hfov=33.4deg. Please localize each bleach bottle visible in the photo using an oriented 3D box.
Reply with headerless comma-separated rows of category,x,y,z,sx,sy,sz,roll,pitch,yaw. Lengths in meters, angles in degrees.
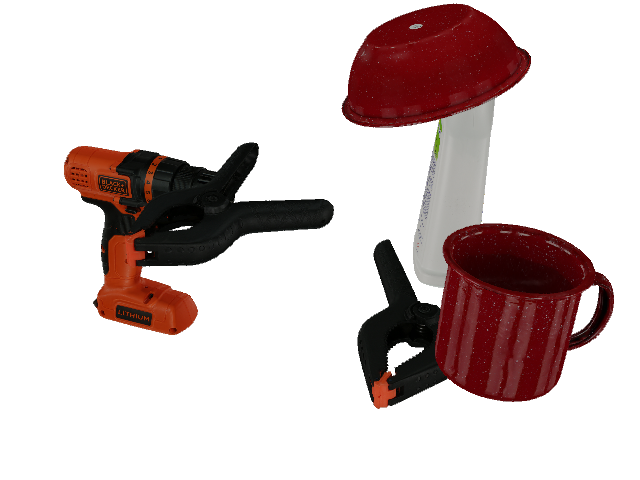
bleach bottle,0.141,-0.082,1.087,0.068,0.251,0.102,4,30,-2

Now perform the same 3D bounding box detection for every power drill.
power drill,-0.167,0.000,1.078,0.185,0.188,0.057,12,29,22

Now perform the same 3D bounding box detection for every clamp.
clamp,-0.088,-0.029,0.882,0.171,0.039,0.120,-17,38,-25
clamp,0.084,0.070,0.950,0.165,0.036,0.209,17,39,27

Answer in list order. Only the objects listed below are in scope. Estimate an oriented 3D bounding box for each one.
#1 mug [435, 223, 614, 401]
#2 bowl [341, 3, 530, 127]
mug,0.128,0.045,0.670,0.117,0.081,0.093,-2,29,-16
bowl,0.088,-0.152,0.879,0.162,0.055,0.162,-16,25,7
